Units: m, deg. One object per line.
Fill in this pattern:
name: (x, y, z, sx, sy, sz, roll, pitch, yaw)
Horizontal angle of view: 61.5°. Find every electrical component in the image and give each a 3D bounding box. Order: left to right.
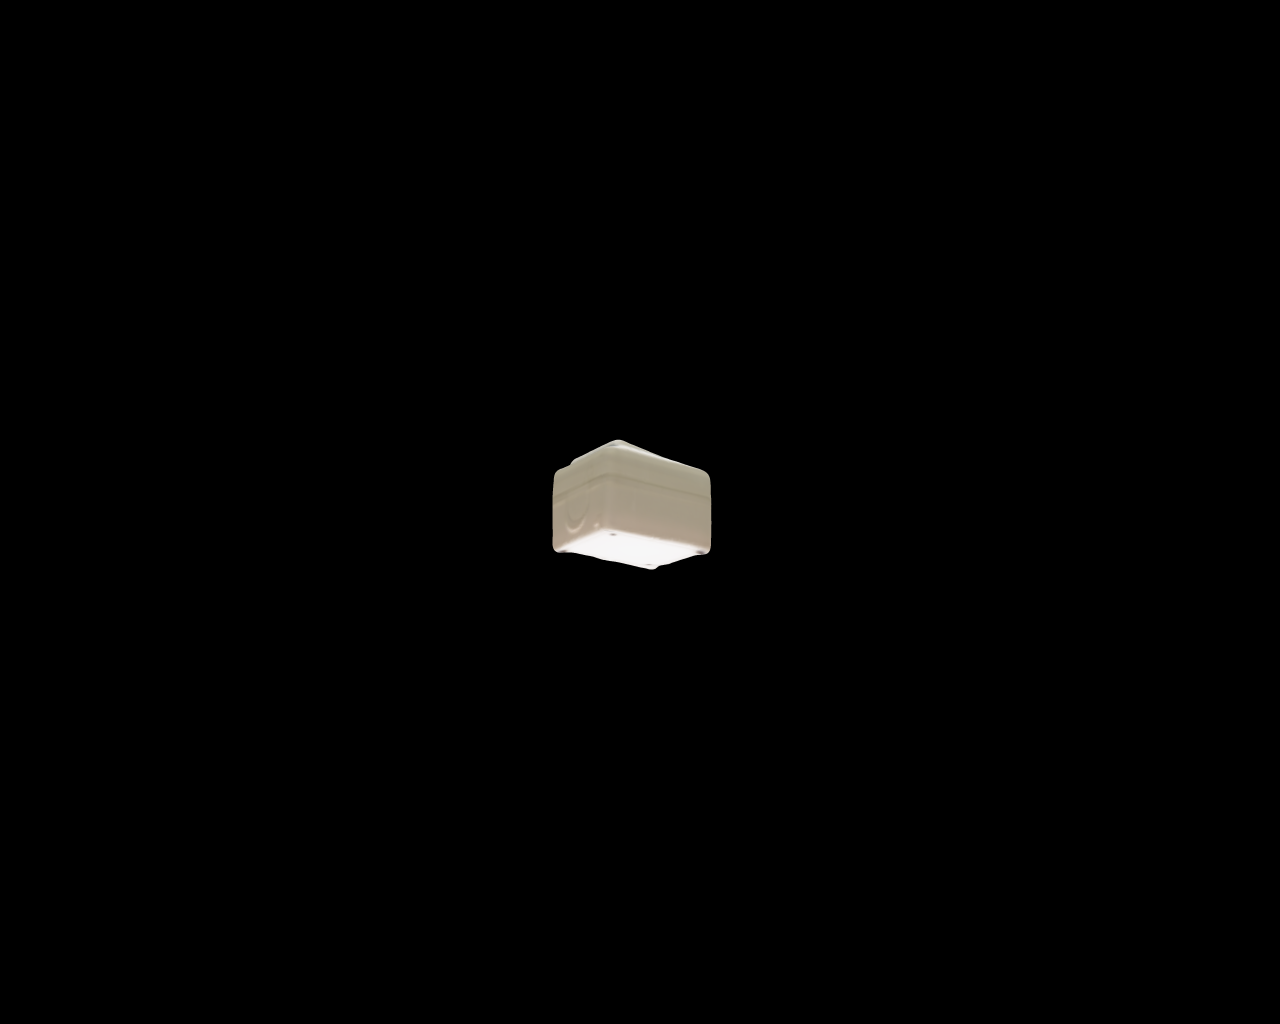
electrical component: (0.001, -0.003, 0.650, 0.096, 0.061, 0.061, 13, -22, -36)
